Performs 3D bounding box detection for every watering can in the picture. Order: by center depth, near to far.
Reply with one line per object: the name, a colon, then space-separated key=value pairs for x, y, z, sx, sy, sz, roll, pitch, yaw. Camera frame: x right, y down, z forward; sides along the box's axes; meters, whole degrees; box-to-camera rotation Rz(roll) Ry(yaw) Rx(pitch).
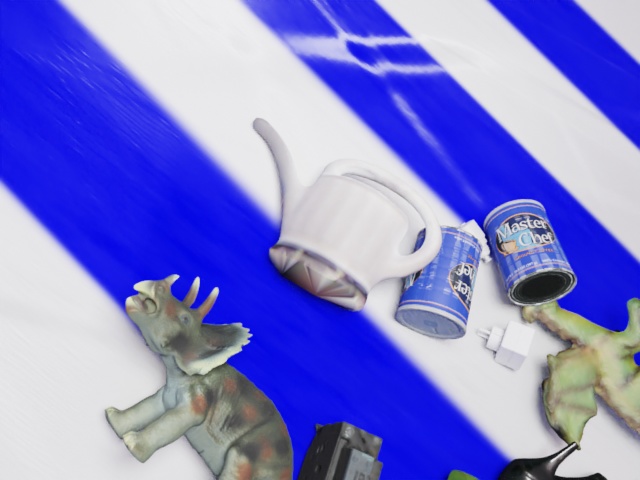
watering can: x=0.002 y=-0.038 z=0.757 sx=0.349 sy=0.102 sz=0.228 roll=28 pitch=66 yaw=11

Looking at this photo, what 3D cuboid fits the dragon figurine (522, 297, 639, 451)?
dragon figurine: x=0.448 y=0.241 z=0.803 sx=0.244 sy=0.120 sz=0.417 roll=-16 pitch=68 yaw=-16
